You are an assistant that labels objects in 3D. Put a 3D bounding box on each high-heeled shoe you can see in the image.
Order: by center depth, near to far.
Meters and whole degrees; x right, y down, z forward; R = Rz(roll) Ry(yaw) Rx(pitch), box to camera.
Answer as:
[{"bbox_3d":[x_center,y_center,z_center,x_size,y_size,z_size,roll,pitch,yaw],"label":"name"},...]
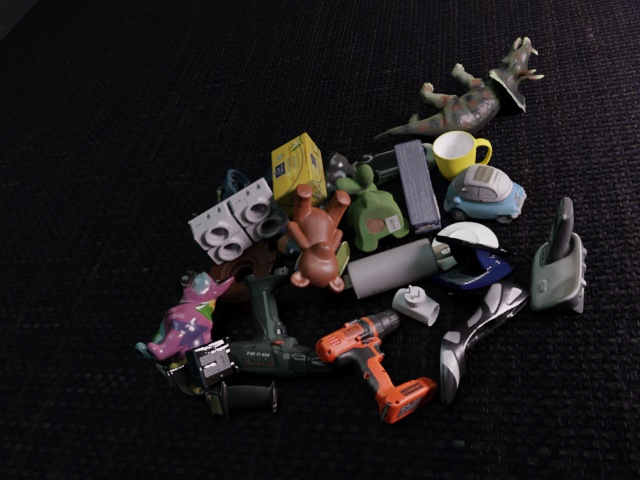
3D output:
[{"bbox_3d":[0.279,0.173,0.910,0.145,0.086,0.249,5,55,16],"label":"high-heeled shoe"}]

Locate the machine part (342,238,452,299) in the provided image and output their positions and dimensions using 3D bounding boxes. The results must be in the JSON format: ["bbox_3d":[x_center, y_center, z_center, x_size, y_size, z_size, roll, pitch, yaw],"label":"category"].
[{"bbox_3d":[0.143,0.057,1.059,0.243,0.079,0.079,-18,47,5],"label":"machine part"}]

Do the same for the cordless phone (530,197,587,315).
[{"bbox_3d":[0.409,0.030,0.905,0.089,0.184,0.146,6,54,20],"label":"cordless phone"}]

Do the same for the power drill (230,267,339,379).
[{"bbox_3d":[-0.073,0.162,1.031,0.232,0.086,0.207,-11,76,20],"label":"power drill"}]

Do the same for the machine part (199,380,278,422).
[{"bbox_3d":[-0.145,0.292,0.981,0.139,0.084,0.039,-7,26,6],"label":"machine part"}]

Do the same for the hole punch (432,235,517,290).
[{"bbox_3d":[0.274,0.044,0.973,0.116,0.142,0.092,8,90,-16],"label":"hole punch"}]

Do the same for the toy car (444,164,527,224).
[{"bbox_3d":[0.333,-0.101,1.102,0.162,0.102,0.109,14,59,32],"label":"toy car"}]

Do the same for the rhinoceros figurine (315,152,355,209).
[{"bbox_3d":[0.011,-0.106,1.223,0.073,0.112,0.190,27,85,31],"label":"rhinoceros figurine"}]

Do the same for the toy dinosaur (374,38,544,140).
[{"bbox_3d":[0.340,-0.306,1.270,0.405,0.131,0.192,-39,48,-5],"label":"toy dinosaur"}]

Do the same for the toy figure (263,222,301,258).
[{"bbox_3d":[-0.081,-0.003,1.212,0.064,0.057,0.155,-45,55,-11],"label":"toy figure"}]

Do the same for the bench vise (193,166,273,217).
[{"bbox_3d":[-0.180,-0.104,1.280,0.241,0.128,0.224,-31,25,19],"label":"bench vise"}]

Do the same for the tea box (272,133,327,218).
[{"bbox_3d":[-0.047,-0.142,1.164,0.098,0.068,0.170,-27,43,17],"label":"tea box"}]

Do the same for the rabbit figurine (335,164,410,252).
[{"bbox_3d":[0.094,-0.079,1.161,0.121,0.159,0.170,-31,31,7],"label":"rabbit figurine"}]

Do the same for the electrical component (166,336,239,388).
[{"bbox_3d":[-0.214,0.227,0.971,0.119,0.074,0.048,-13,-6,-37],"label":"electrical component"}]

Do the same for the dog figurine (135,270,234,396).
[{"bbox_3d":[-0.238,0.168,1.059,0.219,0.191,0.108,-50,14,-27],"label":"dog figurine"}]

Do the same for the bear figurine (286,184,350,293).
[{"bbox_3d":[-0.003,0.000,1.047,0.120,0.131,0.196,10,38,-12],"label":"bear figurine"}]

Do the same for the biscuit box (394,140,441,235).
[{"bbox_3d":[0.209,-0.116,1.154,0.063,0.059,0.203,-12,66,11],"label":"biscuit box"}]

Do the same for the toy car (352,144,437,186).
[{"bbox_3d":[0.171,-0.176,1.261,0.202,0.056,0.073,-15,55,11],"label":"toy car"}]

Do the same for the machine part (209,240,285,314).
[{"bbox_3d":[-0.166,0.079,1.177,0.179,0.056,0.179,-12,49,14],"label":"machine part"}]
